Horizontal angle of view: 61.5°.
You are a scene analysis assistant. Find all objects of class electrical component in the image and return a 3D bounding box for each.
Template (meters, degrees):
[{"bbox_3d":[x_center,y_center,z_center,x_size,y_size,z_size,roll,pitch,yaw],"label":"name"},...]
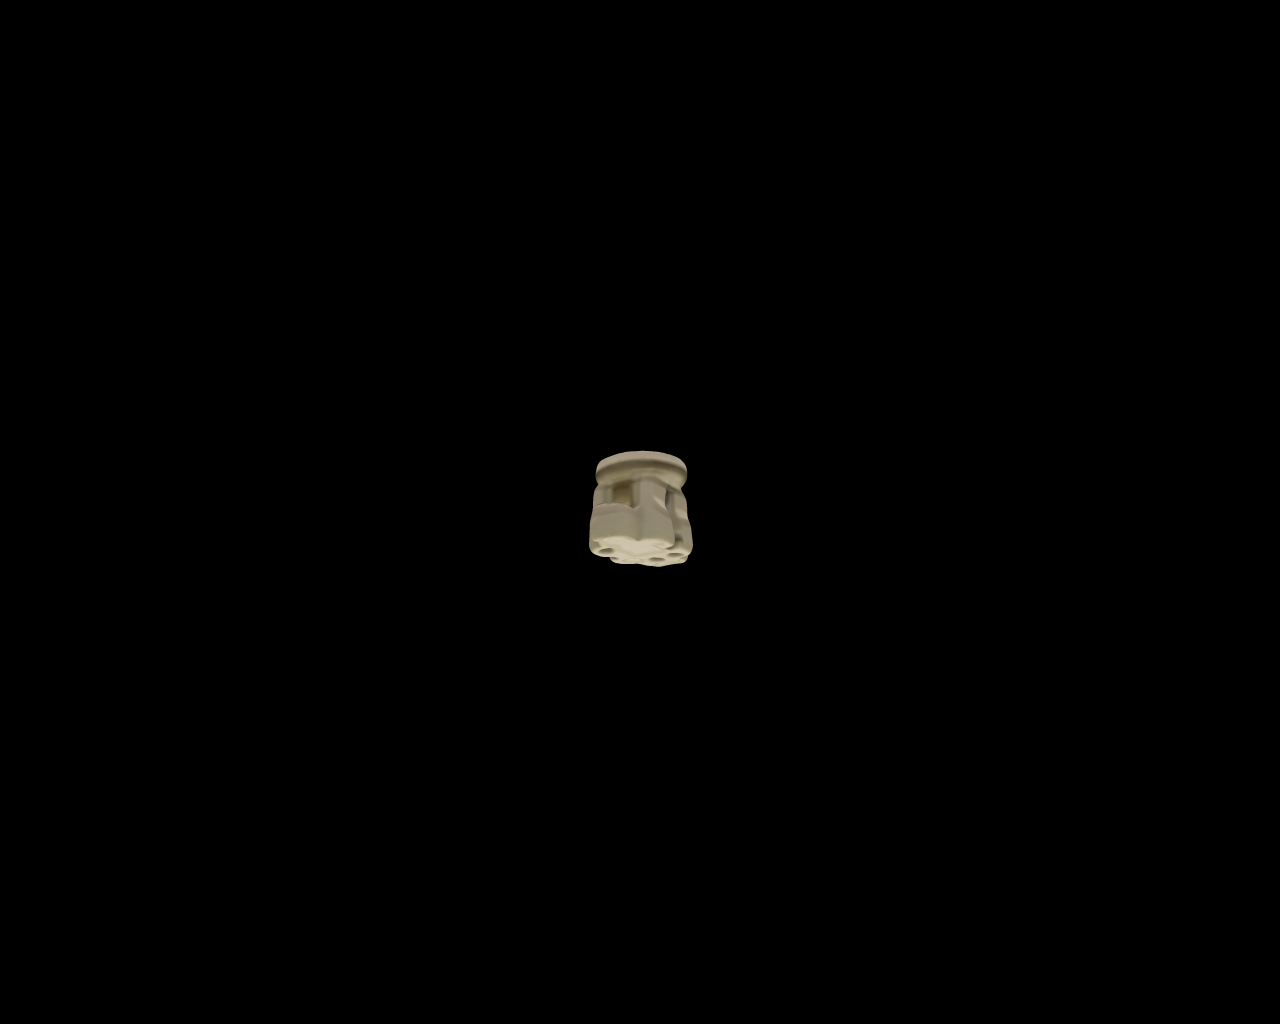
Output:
[{"bbox_3d":[0.001,-0.003,0.650,0.058,0.057,0.078,-11,-21,30],"label":"electrical component"}]
